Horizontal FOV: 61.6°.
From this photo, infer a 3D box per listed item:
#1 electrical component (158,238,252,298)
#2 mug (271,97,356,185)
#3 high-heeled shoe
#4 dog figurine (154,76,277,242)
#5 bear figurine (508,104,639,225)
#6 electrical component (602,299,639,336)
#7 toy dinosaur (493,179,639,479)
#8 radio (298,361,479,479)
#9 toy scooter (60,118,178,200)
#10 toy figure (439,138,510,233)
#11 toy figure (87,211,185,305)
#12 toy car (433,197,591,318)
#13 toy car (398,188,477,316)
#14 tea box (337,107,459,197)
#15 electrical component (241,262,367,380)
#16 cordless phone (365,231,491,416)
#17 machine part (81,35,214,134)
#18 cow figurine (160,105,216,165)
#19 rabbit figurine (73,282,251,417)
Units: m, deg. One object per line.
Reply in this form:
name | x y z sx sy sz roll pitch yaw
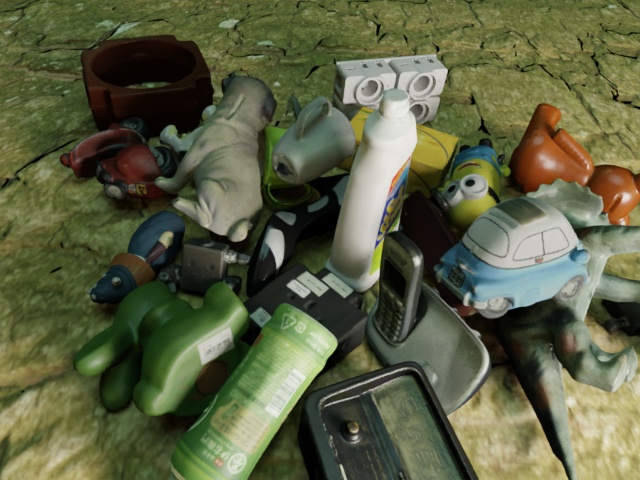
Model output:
electrical component | -0.139 0.042 0.647 0.102 0.078 0.045 16 23 4
mug | -0.012 -0.128 0.712 0.081 0.109 0.107 34 57 19
high-heeled shoe | -0.001 -0.002 0.709 0.145 0.086 0.249 23 53 -6
dog figurine | -0.101 -0.109 0.693 0.172 0.190 0.121 38 9 26
bear figurine | 0.395 -0.108 0.818 0.196 0.120 0.132 23 43 13
electrical component | 0.397 0.089 0.688 0.094 0.021 0.063 -10 47 -15
toy dinosaur | 0.279 0.069 0.634 0.192 0.131 0.405 12 50 41
radio | 0.069 0.231 0.473 0.131 0.073 0.230 -10 46 -16
toy scooter | -0.293 -0.111 0.776 0.135 0.075 0.184 -23 49 -26
toy figure | 0.234 -0.082 0.799 0.089 0.082 0.180 40 40 -9
toy figure | -0.219 0.025 0.656 0.058 0.064 0.154 32 47 -7
toy car | 0.202 0.007 0.557 0.162 0.102 0.109 -12 34 -19
toy car | 0.157 0.014 0.699 0.089 0.053 0.202 -40 44 18
tea box | 0.122 -0.140 0.853 0.170 0.068 0.098 21 46 13
electrical component | -0.014 0.092 0.615 0.134 0.058 0.115 -32 59 -32
cordless phone | 0.112 0.081 0.546 0.089 0.184 0.147 -29 53 -16
machine part | -0.295 -0.267 0.923 0.201 0.087 0.201 -14 48 -17
cow figurine | -0.154 -0.155 0.838 0.167 0.068 0.098 -35 64 -30
rabbit figurine | -0.165 0.111 0.564 0.159 0.121 0.170 -36 40 -26
